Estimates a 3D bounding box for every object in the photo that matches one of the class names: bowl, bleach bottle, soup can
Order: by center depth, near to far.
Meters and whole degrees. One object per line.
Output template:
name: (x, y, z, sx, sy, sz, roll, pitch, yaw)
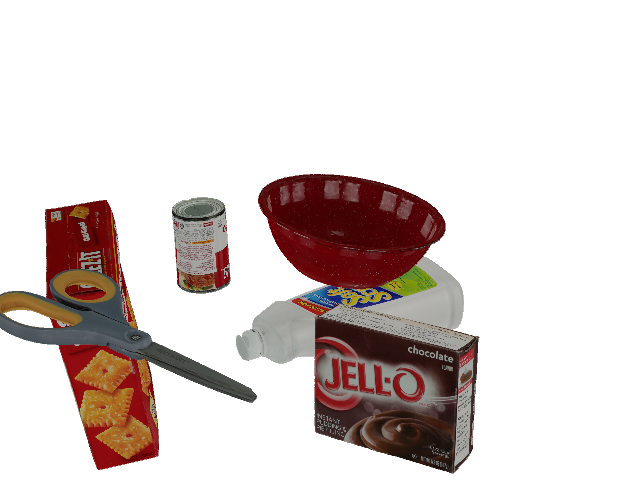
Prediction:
bowl: (0.024, -0.003, 0.914, 0.162, 0.055, 0.162, 7, 23, -3)
bleach bottle: (0.029, 0.087, 1.180, 0.250, 0.068, 0.103, -16, 33, -26)
soup can: (-0.149, 0.005, 1.327, 0.068, 0.102, 0.068, -1, 25, 0)

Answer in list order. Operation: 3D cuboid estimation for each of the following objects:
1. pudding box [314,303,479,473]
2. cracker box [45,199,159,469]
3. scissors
pudding box: (0.050, 0.099, 0.733, 0.114, 0.090, 0.039, 10, 22, 28)
cracker box: (-0.216, 0.092, 1.061, 0.072, 0.214, 0.164, -11, 34, -8)
scissors: (-0.122, 0.058, 0.719, 0.202, 0.016, 0.096, 12, 29, 13)
